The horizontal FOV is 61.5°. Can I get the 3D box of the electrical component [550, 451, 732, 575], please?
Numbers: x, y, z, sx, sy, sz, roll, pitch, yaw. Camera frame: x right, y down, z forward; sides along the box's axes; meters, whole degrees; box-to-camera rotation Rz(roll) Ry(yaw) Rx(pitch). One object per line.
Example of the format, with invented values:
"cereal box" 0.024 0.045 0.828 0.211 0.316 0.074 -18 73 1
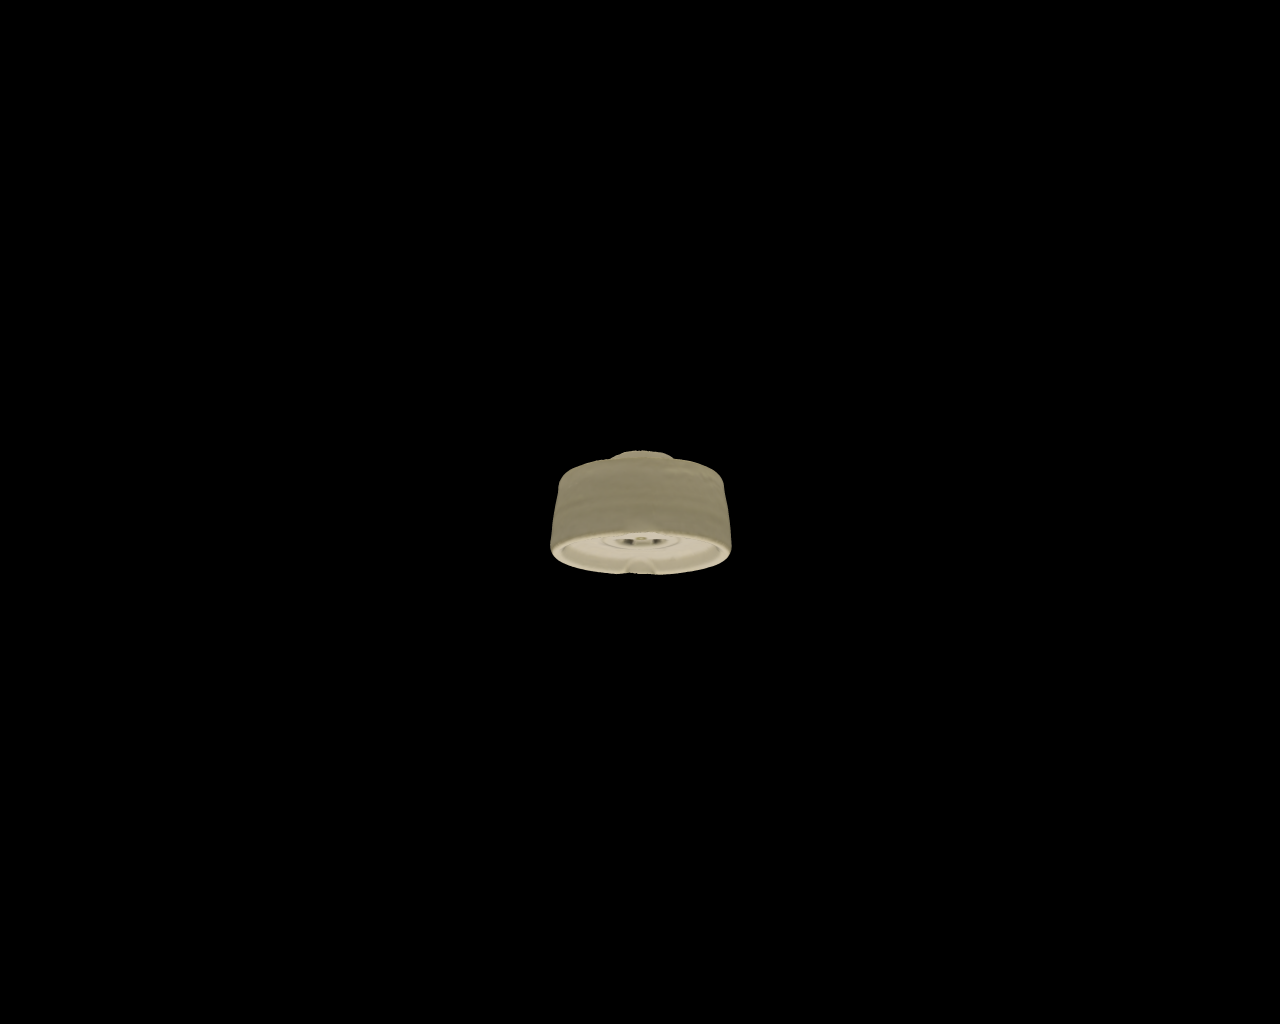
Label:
"electrical component" 0.001 -0.003 0.650 0.108 0.060 0.108 0 -16 0
